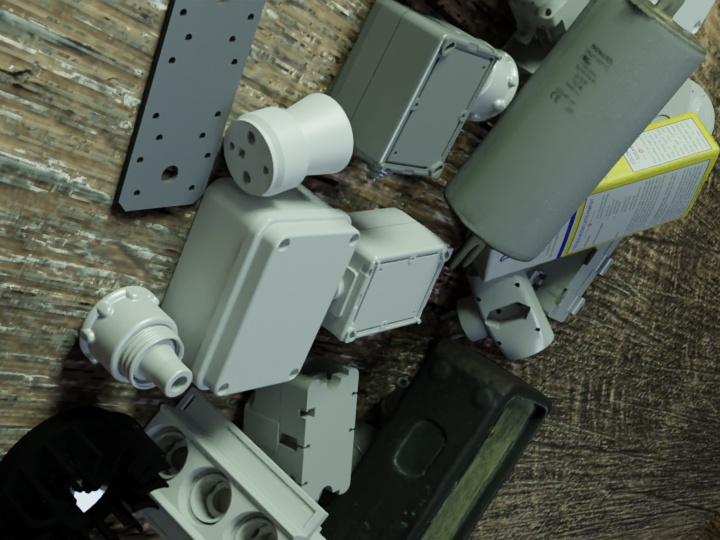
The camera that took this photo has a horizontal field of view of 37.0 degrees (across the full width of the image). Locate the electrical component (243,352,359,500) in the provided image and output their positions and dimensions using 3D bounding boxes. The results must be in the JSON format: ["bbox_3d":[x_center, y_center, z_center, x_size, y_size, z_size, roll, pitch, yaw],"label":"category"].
[{"bbox_3d":[-0.041,0.104,0.722,0.050,0.056,0.089,-12,112,-48],"label":"electrical component"}]

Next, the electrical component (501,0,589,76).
[{"bbox_3d":[0.127,-0.166,0.693,0.081,0.042,0.064,-50,149,-5],"label":"electrical component"}]

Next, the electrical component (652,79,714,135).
[{"bbox_3d":[0.236,-0.122,0.856,0.080,0.080,0.051,-56,145,7],"label":"electrical component"}]

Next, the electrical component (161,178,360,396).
[{"bbox_3d":[-0.059,0.009,0.611,0.078,0.057,0.113,-6,127,-52],"label":"electrical component"}]

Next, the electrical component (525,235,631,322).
[{"bbox_3d":[0.176,-0.022,0.896,0.121,0.063,0.079,-56,150,8],"label":"electrical component"}]

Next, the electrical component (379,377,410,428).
[{"bbox_3d":[0.034,0.111,0.872,0.035,0.035,0.061,-33,143,-30],"label":"electrical component"}]

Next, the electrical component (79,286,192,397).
[{"bbox_3d":[-0.113,0.042,0.565,0.048,0.062,0.048,-34,146,-27],"label":"electrical component"}]

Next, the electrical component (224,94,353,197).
[{"bbox_3d":[-0.038,-0.066,0.570,0.055,0.045,0.045,-24,140,-39],"label":"electrical component"}]

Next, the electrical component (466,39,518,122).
[{"bbox_3d":[0.064,-0.121,0.653,0.062,0.048,0.048,21,105,-54],"label":"electrical component"}]

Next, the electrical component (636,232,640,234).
[{"bbox_3d":[0.250,-0.090,0.941,0.083,0.047,0.075,-45,150,-12],"label":"electrical component"}]

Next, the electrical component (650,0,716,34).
[{"bbox_3d":[0.217,-0.228,0.737,0.109,0.056,0.108,2,121,-55],"label":"electrical component"}]

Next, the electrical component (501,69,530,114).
[{"bbox_3d":[0.145,-0.120,0.748,0.079,0.044,0.077,-30,158,23],"label":"electrical component"}]

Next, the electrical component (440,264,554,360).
[{"bbox_3d":[0.103,0.034,0.858,0.079,0.077,0.043,-21,-165,20],"label":"electrical component"}]

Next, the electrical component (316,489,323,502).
[{"bbox_3d":[-0.075,0.178,0.773,0.050,0.056,0.089,-11,131,-49],"label":"electrical component"}]

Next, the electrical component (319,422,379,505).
[{"bbox_3d":[-0.010,0.149,0.848,0.065,0.044,0.044,-32,145,-40],"label":"electrical component"}]

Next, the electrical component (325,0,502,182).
[{"bbox_3d":[0.022,-0.097,0.603,0.062,0.061,0.096,1,122,-55],"label":"electrical component"}]

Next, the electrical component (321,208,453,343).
[{"bbox_3d":[0.000,0.000,0.678,0.096,0.061,0.061,-10,130,-50],"label":"electrical component"}]

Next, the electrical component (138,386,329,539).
[{"bbox_3d":[-0.082,0.141,0.658,0.078,0.121,0.063,-51,153,-1],"label":"electrical component"}]
